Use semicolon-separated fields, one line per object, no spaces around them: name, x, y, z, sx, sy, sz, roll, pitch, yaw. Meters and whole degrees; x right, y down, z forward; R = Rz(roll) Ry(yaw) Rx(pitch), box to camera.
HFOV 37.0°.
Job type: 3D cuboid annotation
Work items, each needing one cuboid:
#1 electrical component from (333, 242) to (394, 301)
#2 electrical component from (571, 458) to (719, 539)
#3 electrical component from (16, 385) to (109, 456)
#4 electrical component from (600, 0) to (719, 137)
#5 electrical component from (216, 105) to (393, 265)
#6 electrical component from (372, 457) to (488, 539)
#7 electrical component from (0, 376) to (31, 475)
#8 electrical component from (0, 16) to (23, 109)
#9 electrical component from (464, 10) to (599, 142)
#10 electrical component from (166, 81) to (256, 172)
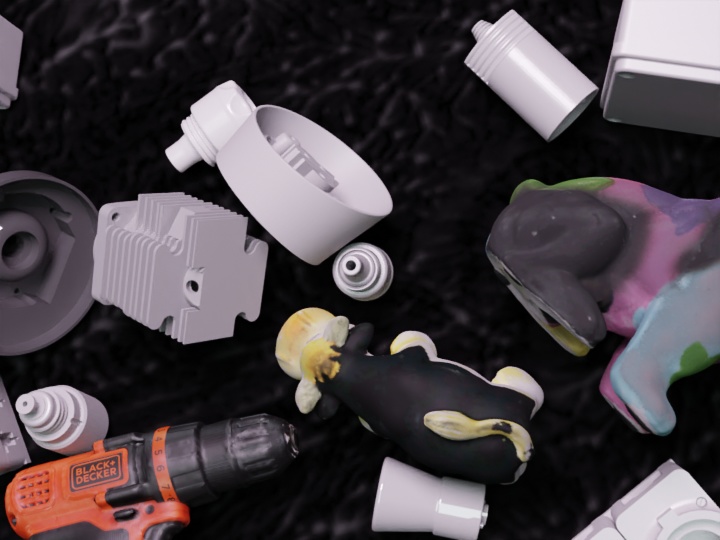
electrical component;0.000;0.000;0.646;0.035;0.061;0.035;-1;85;10
electrical component;0.151;0.190;0.605;0.150;0.062;0.089;-41;80;4
electrical component;-0.187;0.091;0.664;0.040;0.078;0.040;-4;70;12
electrical component;0.195;-0.116;0.601;0.109;0.109;0.056;10;84;10
electrical component;-0.035;-0.053;0.641;0.064;0.099;0.099;-41;80;10
electrical component;0.043;0.139;0.639;0.065;0.044;0.044;10;87;5
electrical component;-0.304;0.112;0.686;0.150;0.062;0.089;-23;82;7
electrical component;-0.288;-0.145;0.682;0.109;0.109;0.056;4;83;10
electrical component;0.099;-0.120;0.649;0.043;0.043;0.081;-45;80;3
electrical component;-0.093;-0.086;0.678;0.062;0.043;0.043;-35;81;7
